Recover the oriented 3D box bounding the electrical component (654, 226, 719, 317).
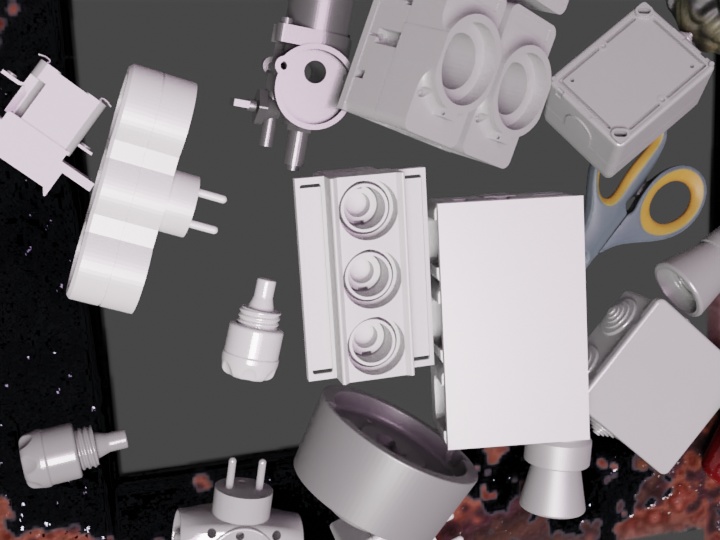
[{"bbox_3d":[0.239,-0.004,0.727,0.065,0.044,0.044,-35,107,-11],"label":"electrical component"}]

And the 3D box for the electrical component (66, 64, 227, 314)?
[{"bbox_3d":[-0.115,-0.041,0.619,0.074,0.052,0.138,15,96,-17],"label":"electrical component"}]

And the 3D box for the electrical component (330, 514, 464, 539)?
[{"bbox_3d":[0.031,0.185,0.704,0.077,0.047,0.065,-25,105,-10],"label":"electrical component"}]

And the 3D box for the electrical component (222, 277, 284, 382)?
[{"bbox_3d":[-0.063,0.035,0.657,0.035,0.035,0.061,11,95,-17],"label":"electrical component"}]

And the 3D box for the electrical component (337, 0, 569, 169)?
[{"bbox_3d":[0.072,-0.162,0.617,0.105,0.060,0.186,13,98,-49],"label":"electrical component"}]

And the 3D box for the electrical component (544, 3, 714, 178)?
[{"bbox_3d":[0.170,-0.113,0.670,0.096,0.061,0.061,-40,73,-8],"label":"electrical component"}]

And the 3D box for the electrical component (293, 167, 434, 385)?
[{"bbox_3d":[0.000,0.000,0.652,0.079,0.063,0.121,-6,102,-14],"label":"electrical component"}]

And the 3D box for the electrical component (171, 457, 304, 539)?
[{"bbox_3d":[-0.075,0.155,0.672,0.077,0.044,0.079,6,99,-16],"label":"electrical component"}]

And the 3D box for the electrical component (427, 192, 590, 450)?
[{"bbox_3d":[0.090,0.029,0.673,0.089,0.061,0.150,-4,97,-4],"label":"electrical component"}]

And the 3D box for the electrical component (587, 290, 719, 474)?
[{"bbox_3d":[0.192,0.073,0.725,0.100,0.048,0.099,39,89,-18],"label":"electrical component"}]

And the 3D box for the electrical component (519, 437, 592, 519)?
[{"bbox_3d":[0.132,0.133,0.723,0.045,0.045,0.055,1,100,-15],"label":"electrical component"}]

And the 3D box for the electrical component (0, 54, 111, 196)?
[{"bbox_3d":[-0.177,-0.081,0.600,0.081,0.042,0.063,37,88,-19],"label":"electrical component"}]

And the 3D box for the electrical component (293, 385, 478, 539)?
[{"bbox_3d":[0.011,0.125,0.659,0.108,0.108,0.060,26,99,-18],"label":"electrical component"}]

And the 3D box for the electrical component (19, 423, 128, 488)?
[{"bbox_3d":[-0.170,0.108,0.643,0.061,0.035,0.035,-12,103,-15],"label":"electrical component"}]
